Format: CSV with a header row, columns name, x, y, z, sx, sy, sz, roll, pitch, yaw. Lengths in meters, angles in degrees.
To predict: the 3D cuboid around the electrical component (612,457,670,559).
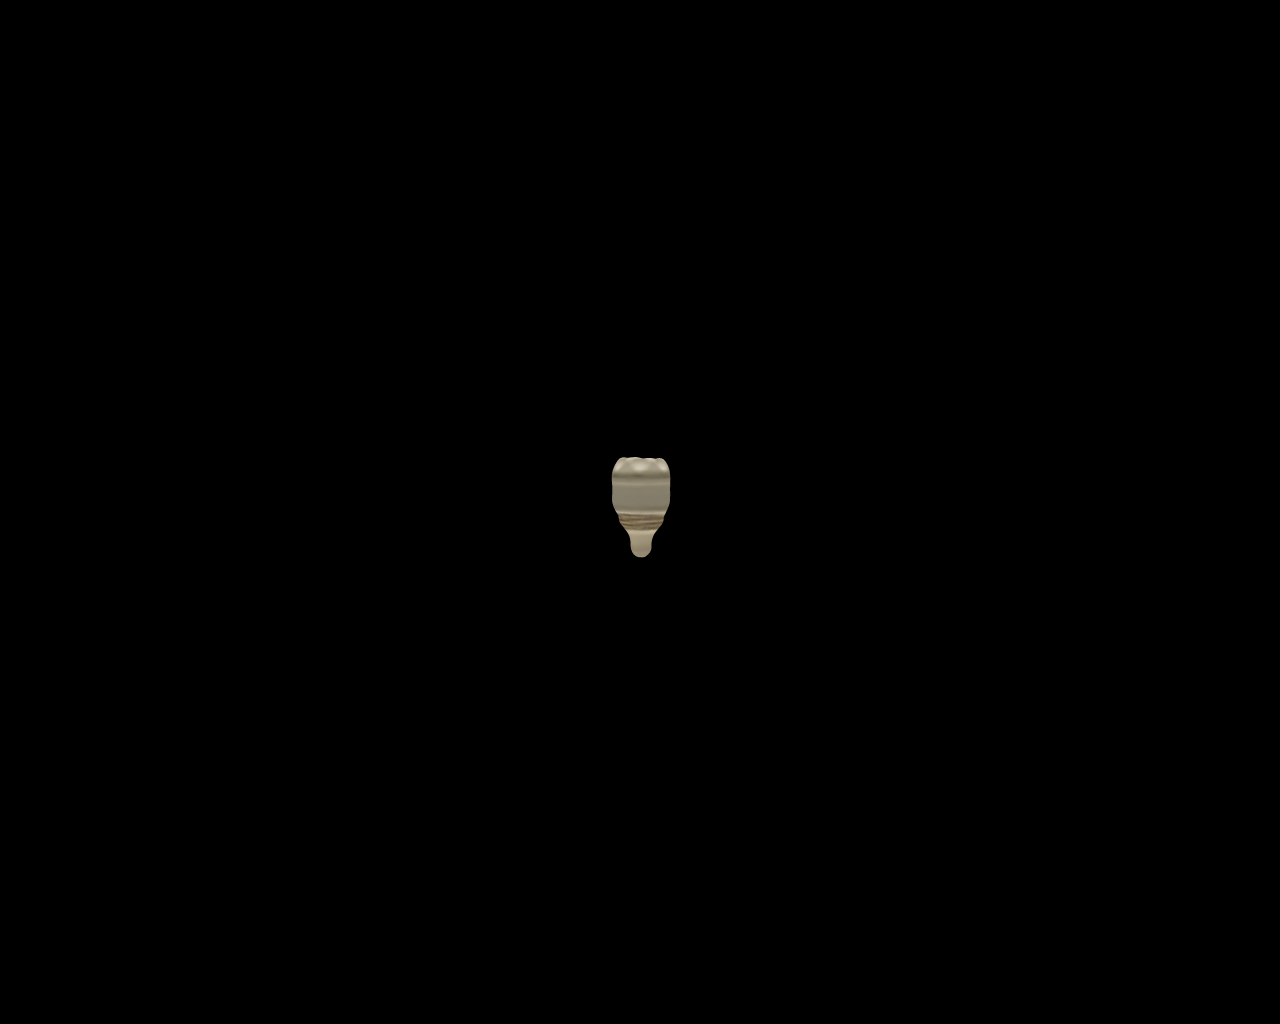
name,x,y,z,sx,sy,sz,roll,pitch,yaw
electrical component,0.001,-0.003,0.650,0.035,0.061,0.035,0,4,0
